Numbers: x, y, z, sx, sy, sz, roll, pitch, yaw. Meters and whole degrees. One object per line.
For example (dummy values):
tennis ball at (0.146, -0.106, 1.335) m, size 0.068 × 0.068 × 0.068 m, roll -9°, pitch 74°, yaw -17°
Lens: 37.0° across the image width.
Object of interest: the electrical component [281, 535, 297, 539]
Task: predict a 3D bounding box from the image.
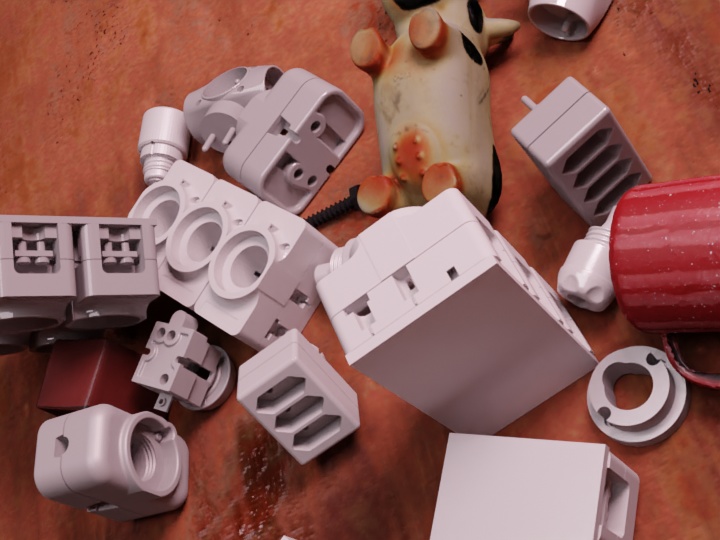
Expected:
electrical component at (-0.048, 0.202, 0.633) m, size 0.064 × 0.042 × 0.081 m, roll 33°, pitch 87°, yaw 38°

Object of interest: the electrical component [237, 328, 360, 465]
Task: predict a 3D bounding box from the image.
electrical component at (-0.039, 0.071, 0.687) m, size 0.047 × 0.065 × 0.076 m, roll -36°, pitch 23°, yaw 13°

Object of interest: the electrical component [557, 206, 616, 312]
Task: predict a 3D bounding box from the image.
electrical component at (0.140, -0.009, 0.626) m, size 0.035 × 0.035 × 0.061 m, roll 19°, pitch 75°, yaw 38°

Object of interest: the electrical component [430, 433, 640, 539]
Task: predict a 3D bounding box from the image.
electrical component at (0.085, 0.167, 0.551) m, size 0.089 × 0.062 × 0.150 m, roll -1°, pitch 66°, yaw 33°

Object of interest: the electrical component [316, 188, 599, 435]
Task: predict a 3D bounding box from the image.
electrical component at (0.055, 0.028, 0.586) m, size 0.089 × 0.150 × 0.061 m, roll -36°, pitch 53°, yaw 13°

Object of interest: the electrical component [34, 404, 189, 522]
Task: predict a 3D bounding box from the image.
electrical component at (-0.158, 0.127, 0.710) m, size 0.059 × 0.095 × 0.053 m, roll -18°, pitch 58°, yaw 25°

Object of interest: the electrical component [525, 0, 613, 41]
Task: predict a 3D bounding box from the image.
electrical component at (0.131, -0.200, 0.727) m, size 0.079 × 0.043 × 0.077 m, roll 13°, pitch 74°, yaw 37°

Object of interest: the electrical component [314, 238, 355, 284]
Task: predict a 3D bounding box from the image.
electrical component at (0.000, 0.000, 0.708) m, size 0.062 × 0.043 × 0.043 m, roll -11°, pitch 60°, yaw 30°

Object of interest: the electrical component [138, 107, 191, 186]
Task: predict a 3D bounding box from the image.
electrical component at (-0.159, -0.094, 0.864) m, size 0.040 × 0.040 × 0.078 m, roll -11°, pitch 60°, yaw 28°

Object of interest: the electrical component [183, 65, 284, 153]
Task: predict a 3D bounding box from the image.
electrical component at (-0.099, -0.116, 0.823) m, size 0.077 × 0.044 × 0.079 m, roll -13°, pitch 35°, yaw 28°

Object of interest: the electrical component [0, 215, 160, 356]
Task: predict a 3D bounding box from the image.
electrical component at (-0.222, 0.017, 0.753) m, size 0.186 × 0.105 × 0.060 m, roll -25°, pitch 68°, yaw 57°

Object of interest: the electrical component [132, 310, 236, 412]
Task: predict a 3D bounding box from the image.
electrical component at (-0.119, 0.069, 0.741) m, size 0.048 × 0.055 × 0.066 m, roll 9°, pitch 71°, yaw 36°

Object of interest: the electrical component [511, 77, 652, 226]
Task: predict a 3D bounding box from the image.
electrical component at (0.122, -0.079, 0.642) m, size 0.047 × 0.083 × 0.075 m, roll -43°, pitch 50°, yaw 7°

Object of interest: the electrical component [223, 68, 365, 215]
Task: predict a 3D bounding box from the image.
electrical component at (-0.051, -0.095, 0.785) m, size 0.059 × 0.054 × 0.095 m, roll 36°, pitch 88°, yaw 40°

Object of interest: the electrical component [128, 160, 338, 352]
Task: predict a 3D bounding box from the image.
electrical component at (-0.097, -0.011, 0.765) m, size 0.150 × 0.062 × 0.089 m, roll 27°, pitch 82°, yaw 40°
